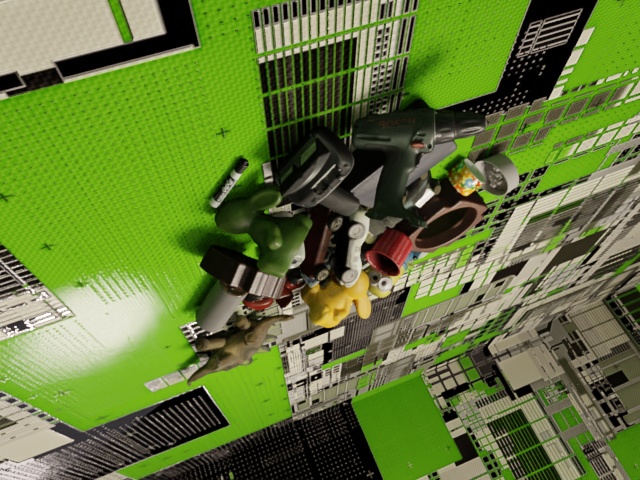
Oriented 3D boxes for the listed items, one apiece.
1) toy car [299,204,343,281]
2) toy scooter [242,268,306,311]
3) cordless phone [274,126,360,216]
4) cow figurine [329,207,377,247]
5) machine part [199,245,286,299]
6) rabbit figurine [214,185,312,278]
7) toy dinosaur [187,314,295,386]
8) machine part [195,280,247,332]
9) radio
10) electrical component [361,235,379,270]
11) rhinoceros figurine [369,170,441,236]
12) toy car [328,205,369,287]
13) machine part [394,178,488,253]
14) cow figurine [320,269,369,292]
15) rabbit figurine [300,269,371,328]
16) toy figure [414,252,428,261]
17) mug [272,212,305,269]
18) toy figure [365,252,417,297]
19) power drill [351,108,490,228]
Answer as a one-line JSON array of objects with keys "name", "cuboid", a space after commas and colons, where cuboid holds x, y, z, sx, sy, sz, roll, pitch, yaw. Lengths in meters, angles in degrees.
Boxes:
[{"name": "toy car", "cuboid": [-0.002, -0.003, 1.153, 0.053, 0.089, 0.202, -15, 133, -38]}, {"name": "toy scooter", "cuboid": [-0.122, 0.137, 1.360, 0.184, 0.075, 0.135, -16, 153, -26]}, {"name": "cordless phone", "cuboid": [0.024, -0.109, 0.983, 0.184, 0.089, 0.146, 24, 128, -34]}, {"name": "cow figurine", "cuboid": [0.055, -0.025, 1.224, 0.167, 0.068, 0.098, -17, 146, -21]}, {"name": "machine part", "cuboid": [-0.157, 0.064, 1.113, 0.179, 0.180, 0.056, 19, 94, -53]}, {"name": "rabbit figurine", "cuboid": [-0.112, -0.028, 1.015, 0.159, 0.170, 0.121, -60, -174, 11]}, {"name": "toy dinosaur", "cuboid": [-0.253, 0.320, 1.541, 0.471, 0.105, 0.198, -31, 156, 21]}, {"name": "machine part", "cuboid": [-0.235, 0.147, 1.281, 0.079, 0.079, 0.243, -1, 145, -38]}, {"name": "radio", "cuboid": [0.149, -0.160, 1.063, 0.229, 0.073, 0.131, -36, 151, 24]}, {"name": "electrical component", "cuboid": [0.096, 0.024, 1.354, 0.115, 0.058, 0.134, -38, 149, 20]}, {"name": "rhinoceros figurine", "cuboid": [0.172, -0.088, 1.168, 0.190, 0.112, 0.073, -47, 121, 3]}, {"name": "toy car", "cuboid": [0.063, 0.010, 1.158, 0.056, 0.074, 0.201, -9, 125, -23]}, {"name": "machine part", "cuboid": [0.295, -0.059, 1.339, 0.201, 0.087, 0.201, 8, 138, -44]}, {"name": "cow figurine", "cuboid": [0.070, 0.129, 1.486, 0.195, 0.085, 0.127, -40, 143, 22]}, {"name": "rabbit figurine", "cuboid": [0.063, 0.145, 1.360, 0.162, 0.122, 0.173, 33, 108, -33]}, {"name": "toy figure", "cuboid": [0.299, 0.004, 1.486, 0.154, 0.057, 0.064, -32, -170, 10]}, {"name": "mug", "cuboid": [-0.082, 0.013, 1.138, 0.081, 0.107, 0.109, 7, 137, -43]}, {"name": "toy figure", "cuboid": [0.194, 0.072, 1.427, 0.180, 0.082, 0.089, -54, 141, -16]}, {"name": "power drill", "cuboid": [0.164, -0.126, 0.936, 0.232, 0.207, 0.086, 8, -167, 13]}]
